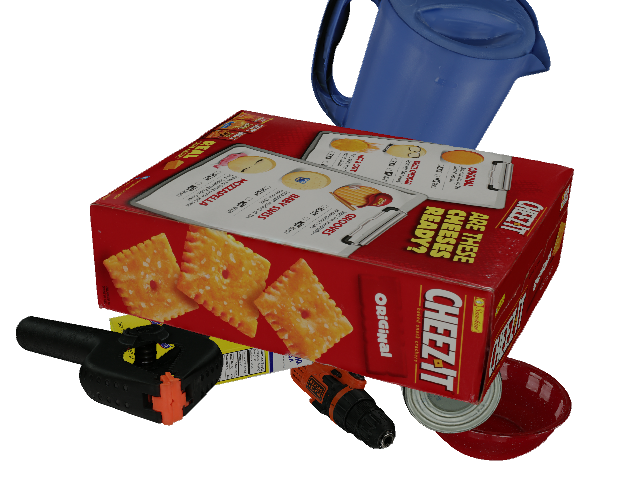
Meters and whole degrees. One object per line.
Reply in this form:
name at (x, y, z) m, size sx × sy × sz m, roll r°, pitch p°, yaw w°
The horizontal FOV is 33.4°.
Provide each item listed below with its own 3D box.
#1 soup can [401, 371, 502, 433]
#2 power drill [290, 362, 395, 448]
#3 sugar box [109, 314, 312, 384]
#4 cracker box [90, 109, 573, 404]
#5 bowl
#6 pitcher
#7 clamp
soup can at (0.086, 0.081, 0.746) m, size 0.068 × 0.068 × 0.102 m, roll 0°, pitch 20°, yaw -2°
power drill at (0.049, 0.127, 1.244) m, size 0.057 × 0.188 × 0.185 m, roll 13°, pitch 14°, yaw -41°
sugar box at (-0.104, 0.095, 1.015) m, size 0.176 × 0.048 × 0.093 m, roll -13°, pitch 33°, yaw -16°
cracker box at (0.011, -0.001, 0.579) m, size 0.214 × 0.072 × 0.164 m, roll 13°, pitch 28°, yaw 22°
bowl at (0.173, 0.178, 1.099) m, size 0.162 × 0.055 × 0.162 m, roll 3°, pitch 23°, yaw -1°
pitcher at (0.075, -0.116, 0.935) m, size 0.144 × 0.149 × 0.243 m, roll -12°, pitch -37°, yaw -29°
clamp at (-0.113, 0.076, 0.744) m, size 0.164 × 0.036 × 0.210 m, roll -10°, pitch 14°, yaw -23°
